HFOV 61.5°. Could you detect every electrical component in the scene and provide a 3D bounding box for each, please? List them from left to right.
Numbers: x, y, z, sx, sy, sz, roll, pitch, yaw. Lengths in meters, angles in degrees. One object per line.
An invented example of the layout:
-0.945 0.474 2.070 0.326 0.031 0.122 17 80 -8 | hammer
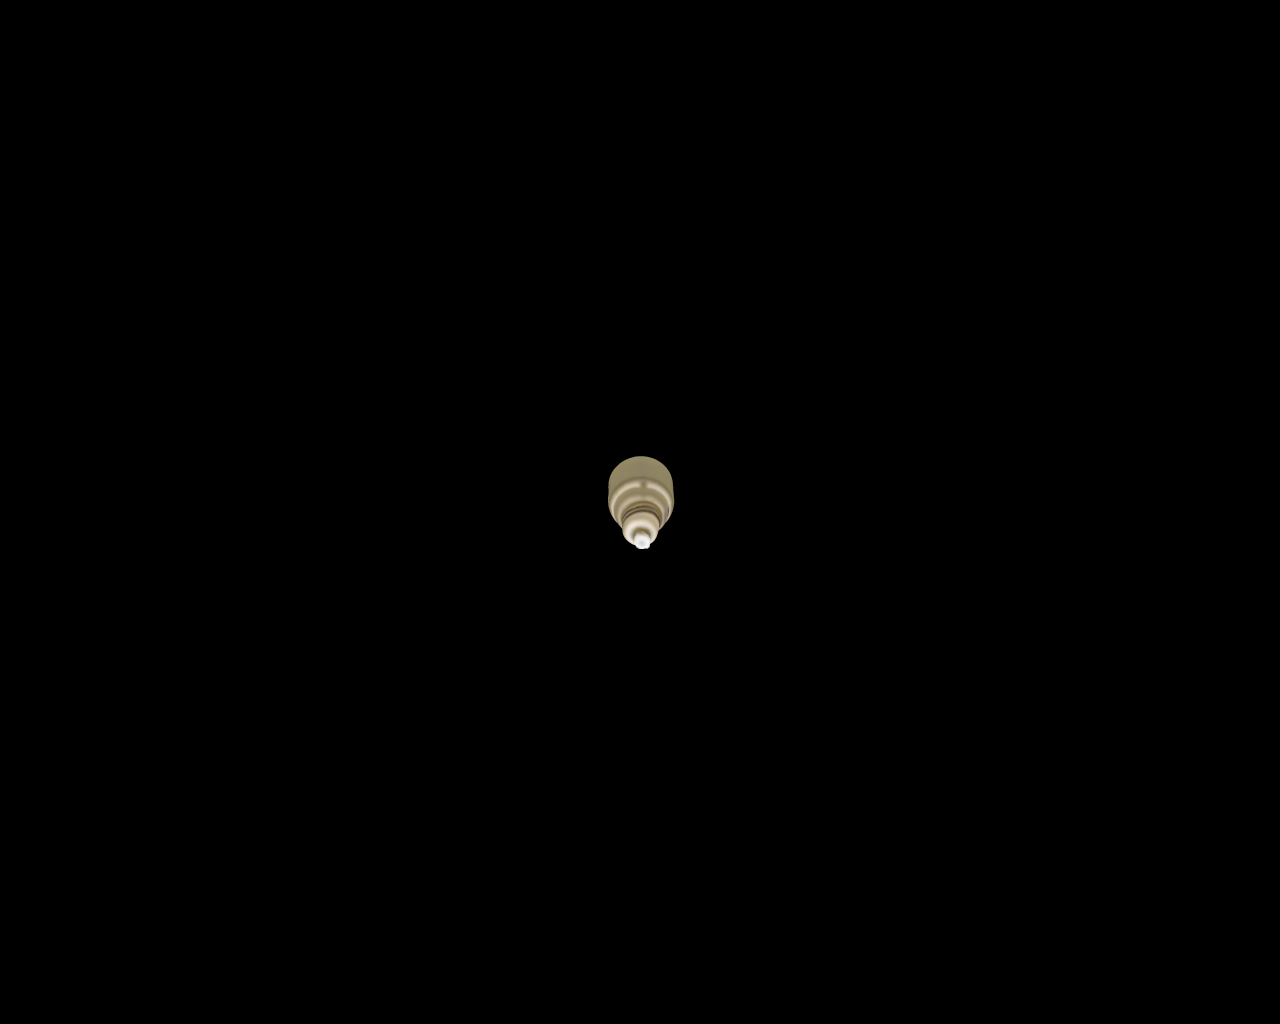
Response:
0.001 -0.003 0.650 0.040 0.040 0.078 0 32 0 | electrical component
